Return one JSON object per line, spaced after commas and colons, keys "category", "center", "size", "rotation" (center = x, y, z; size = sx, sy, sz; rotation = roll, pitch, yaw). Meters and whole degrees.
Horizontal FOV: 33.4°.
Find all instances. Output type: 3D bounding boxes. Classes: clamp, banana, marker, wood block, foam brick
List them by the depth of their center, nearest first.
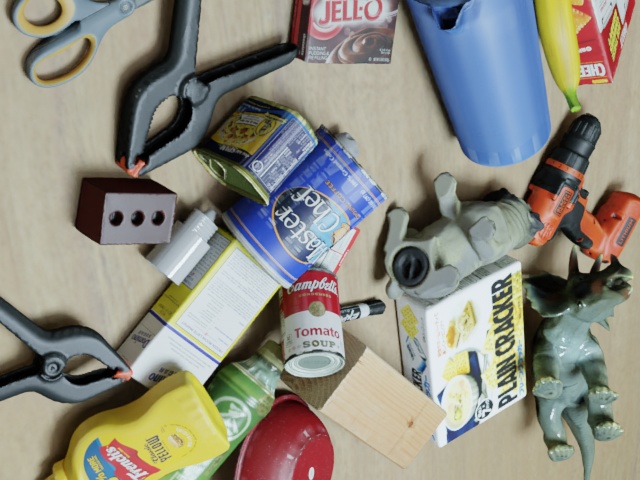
{"category": "clamp", "center": [-0.129, -0.156, 1.011], "size": [0.210, 0.036, 0.164], "rotation": [-49, 134, -6]}
{"category": "foam brick", "center": [-0.184, -0.028, 1.017], "size": [0.078, 0.051, 0.053], "rotation": [-2, 110, -37]}
{"category": "clamp", "center": [-0.268, 0.124, 1.020], "size": [0.171, 0.039, 0.120], "rotation": [22, 103, -28]}
{"category": "banana", "center": [0.255, -0.236, 1.134], "size": [0.037, 0.070, 0.198], "rotation": [-22, 124, -3]}
{"category": "wood block", "center": [0.051, 0.181, 1.254], "size": [0.091, 0.090, 0.205], "rotation": [-52, 136, -4]}
{"category": "marker", "center": [0.029, 0.088, 1.256], "size": [0.120, 0.020, 0.020], "rotation": [-9, 115, -35]}

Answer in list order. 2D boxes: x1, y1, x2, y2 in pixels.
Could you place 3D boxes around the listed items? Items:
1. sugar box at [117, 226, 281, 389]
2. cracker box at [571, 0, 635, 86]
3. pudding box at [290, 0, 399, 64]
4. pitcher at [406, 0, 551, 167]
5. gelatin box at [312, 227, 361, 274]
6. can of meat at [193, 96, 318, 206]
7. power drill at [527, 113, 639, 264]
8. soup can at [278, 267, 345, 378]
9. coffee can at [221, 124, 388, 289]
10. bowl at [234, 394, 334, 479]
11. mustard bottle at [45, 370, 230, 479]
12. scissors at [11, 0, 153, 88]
{"category": "sugar box", "center": [-0.126, 0.082, 1.117], "size": [0.176, 0.048, 0.093], "rotation": [-49, 131, -5]}
{"category": "cracker box", "center": [0.293, -0.308, 1.213], "size": [0.213, 0.072, 0.164], "rotation": [63, 39, -37]}
{"category": "pudding box", "center": [0.026, -0.229, 1.099], "size": [0.113, 0.039, 0.090], "rotation": [-6, 113, -36]}
{"category": "pitcher", "center": [0.186, -0.210, 1.185], "size": [0.149, 0.145, 0.242], "rotation": [-31, 130, -9]}
{"category": "gelatin box", "center": [-0.008, 0.001, 1.182], "size": [0.089, 0.030, 0.073], "rotation": [26, 94, -41]}
{"category": "can of meat", "center": [-0.062, -0.091, 1.052], "size": [0.084, 0.102, 0.057], "rotation": [-49, 130, -13]}
{"category": "power drill", "center": [0.355, -0.058, 1.422], "size": [0.187, 0.057, 0.184], "rotation": [24, 97, -39]}
{"category": "soup can", "center": [-0.010, 0.090, 1.160], "size": [0.068, 0.102, 0.068], "rotation": [-4, 150, -2]}
{"category": "coffee can", "center": [-0.016, -0.034, 1.091], "size": [0.140, 0.103, 0.102], "rotation": [-42, 131, 3]}
{"category": "bowl", "center": [-0.030, 0.262, 1.228], "size": [0.161, 0.055, 0.162], "rotation": [-22, 116, -53]}
{"category": "mustard bottle", "center": [-0.196, 0.213, 1.086], "size": [0.191, 0.058, 0.096], "rotation": [-26, 119, 2]}
{"category": "scissors", "center": [-0.191, -0.219, 0.950], "size": [0.201, 0.016, 0.096], "rotation": [-46, 131, -13]}
